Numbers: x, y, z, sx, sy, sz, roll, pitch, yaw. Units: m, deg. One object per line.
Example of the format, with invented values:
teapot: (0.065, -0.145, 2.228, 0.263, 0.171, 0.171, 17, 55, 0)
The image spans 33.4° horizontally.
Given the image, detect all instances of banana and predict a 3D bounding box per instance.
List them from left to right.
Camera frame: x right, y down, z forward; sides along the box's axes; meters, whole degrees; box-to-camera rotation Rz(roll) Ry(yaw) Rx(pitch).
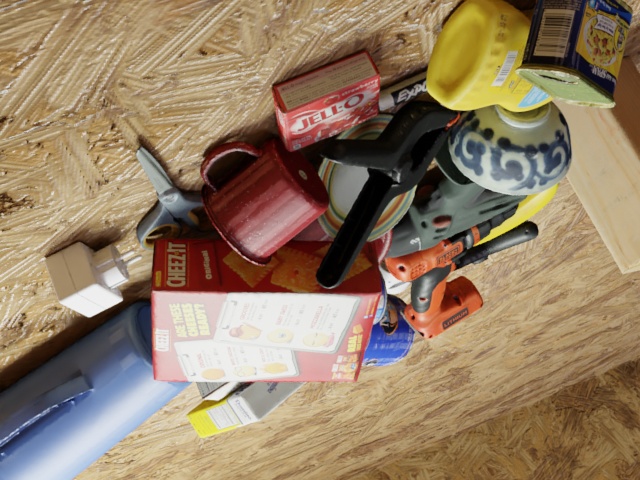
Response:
banana: (0.229, -0.035, 1.363, 0.198, 0.037, 0.069, -34, 144, 20)

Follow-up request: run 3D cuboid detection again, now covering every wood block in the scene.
wood block: (0.315, -0.080, 1.099, 0.090, 0.206, 0.090, -8, 154, -40)

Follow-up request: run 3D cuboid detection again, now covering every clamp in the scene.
clamp: (0.060, -0.058, 0.977, 0.209, 0.036, 0.165, -39, 148, -41)
clamp: (0.218, 0.011, 1.446, 0.172, 0.039, 0.120, -21, 174, 16)

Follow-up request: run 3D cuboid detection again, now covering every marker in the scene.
marker: (0.080, -0.136, 0.957, 0.121, 0.020, 0.020, -23, 160, -4)

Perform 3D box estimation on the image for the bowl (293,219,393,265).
bowl: (-0.007, 0.001, 1.113, 0.162, 0.055, 0.162, -18, 144, -14)

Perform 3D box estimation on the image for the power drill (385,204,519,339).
power drill: (0.165, 0.030, 1.323, 0.184, 0.057, 0.187, -28, 144, -14)

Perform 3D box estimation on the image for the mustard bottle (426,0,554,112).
mustard bottle: (0.180, -0.161, 0.946, 0.191, 0.058, 0.096, -5, 127, -46)

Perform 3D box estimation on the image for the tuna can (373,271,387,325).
tuna can: (0.044, 0.066, 1.319, 0.033, 0.086, 0.086, -8, 154, -35)

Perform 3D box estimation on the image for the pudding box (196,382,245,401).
pudding box: (-0.109, 0.130, 1.293, 0.114, 0.090, 0.039, -35, 157, 23)

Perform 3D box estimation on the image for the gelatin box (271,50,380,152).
gelatin box: (0.006, -0.116, 0.902, 0.089, 0.030, 0.073, -23, 160, -7)

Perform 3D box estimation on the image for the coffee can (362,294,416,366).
coffee can: (0.053, 0.120, 1.440, 0.103, 0.103, 0.140, -35, 158, 25)

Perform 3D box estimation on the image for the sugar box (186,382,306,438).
sugar box: (-0.095, 0.200, 1.356, 0.093, 0.048, 0.177, -36, -179, -34)

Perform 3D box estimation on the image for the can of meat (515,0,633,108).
can of meat: (0.214, -0.165, 0.888, 0.058, 0.084, 0.101, 12, 177, 41)

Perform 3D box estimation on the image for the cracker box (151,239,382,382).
cracker box: (-0.057, 0.071, 1.054, 0.213, 0.072, 0.164, 1, 142, -7)

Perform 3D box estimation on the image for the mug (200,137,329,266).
mug: (-0.054, -0.044, 0.948, 0.082, 0.093, 0.117, -38, 121, 18)

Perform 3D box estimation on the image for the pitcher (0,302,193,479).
pitcher: (-0.260, 0.175, 1.176, 0.243, 0.149, 0.145, -37, 120, 20)

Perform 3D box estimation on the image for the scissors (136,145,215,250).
scissors: (-0.149, -0.031, 0.954, 0.096, 0.016, 0.201, -30, 159, 12)
